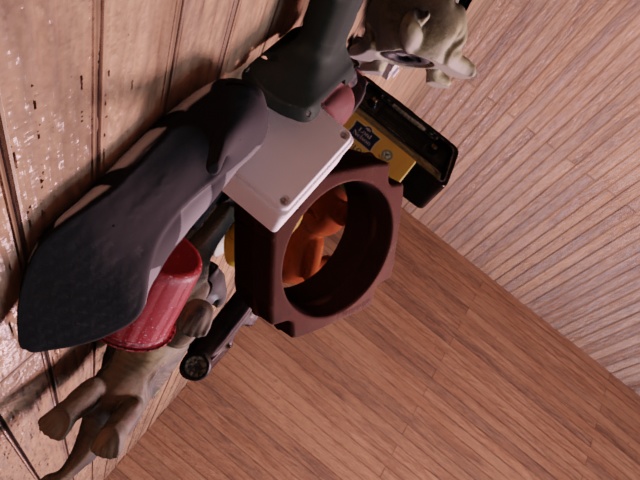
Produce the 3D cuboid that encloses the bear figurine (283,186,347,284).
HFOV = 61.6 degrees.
[{"bbox_3d":[-0.008,-0.022,0.826,0.132,0.120,0.195,-21,154,-54],"label":"bear figurine"}]

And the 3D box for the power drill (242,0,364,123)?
[{"bbox_3d":[0.004,-0.186,0.384,0.232,0.086,0.207,-53,171,-37],"label":"power drill"}]

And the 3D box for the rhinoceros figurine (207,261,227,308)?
[{"bbox_3d":[-0.209,0.116,0.799,0.190,0.073,0.112,-51,-177,-28],"label":"rhinoceros figurine"}]

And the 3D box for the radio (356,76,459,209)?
[{"bbox_3d":[0.123,-0.171,0.921,0.073,0.229,0.131,-48,-176,46],"label":"radio"}]

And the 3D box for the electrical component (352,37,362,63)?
[{"bbox_3d":[0.042,-0.244,0.741,0.063,0.021,0.094,-51,178,3],"label":"electrical component"}]

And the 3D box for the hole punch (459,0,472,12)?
[{"bbox_3d":[0.117,-0.308,0.671,0.116,0.092,0.142,-23,180,-2],"label":"hole punch"}]

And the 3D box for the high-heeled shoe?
[{"bbox_3d":[-0.137,-0.026,0.413,0.249,0.086,0.145,-37,-153,16],"label":"high-heeled shoe"}]

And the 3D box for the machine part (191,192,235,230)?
[{"bbox_3d":[-0.111,-0.055,0.578,0.084,0.039,0.139,-61,173,15],"label":"machine part"}]

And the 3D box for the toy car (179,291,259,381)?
[{"bbox_3d":[-0.116,0.104,0.723,0.202,0.053,0.089,-51,-173,-3],"label":"toy car"}]

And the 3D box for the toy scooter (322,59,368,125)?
[{"bbox_3d":[0.012,-0.172,0.649,0.135,0.075,0.184,-51,-179,-5],"label":"toy scooter"}]

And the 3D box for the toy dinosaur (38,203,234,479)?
[{"bbox_3d":[-0.190,0.093,0.643,0.471,0.105,0.198,-56,-174,-11],"label":"toy dinosaur"}]

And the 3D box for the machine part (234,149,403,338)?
[{"bbox_3d":[-0.001,-0.002,0.642,0.201,0.087,0.200,-18,124,-38],"label":"machine part"}]

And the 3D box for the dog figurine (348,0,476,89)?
[{"bbox_3d":[0.104,-0.259,0.517,0.172,0.121,0.190,-112,-147,-79],"label":"dog figurine"}]

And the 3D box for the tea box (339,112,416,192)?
[{"bbox_3d":[0.044,-0.125,0.802,0.098,0.170,0.068,-52,178,-13],"label":"tea box"}]
